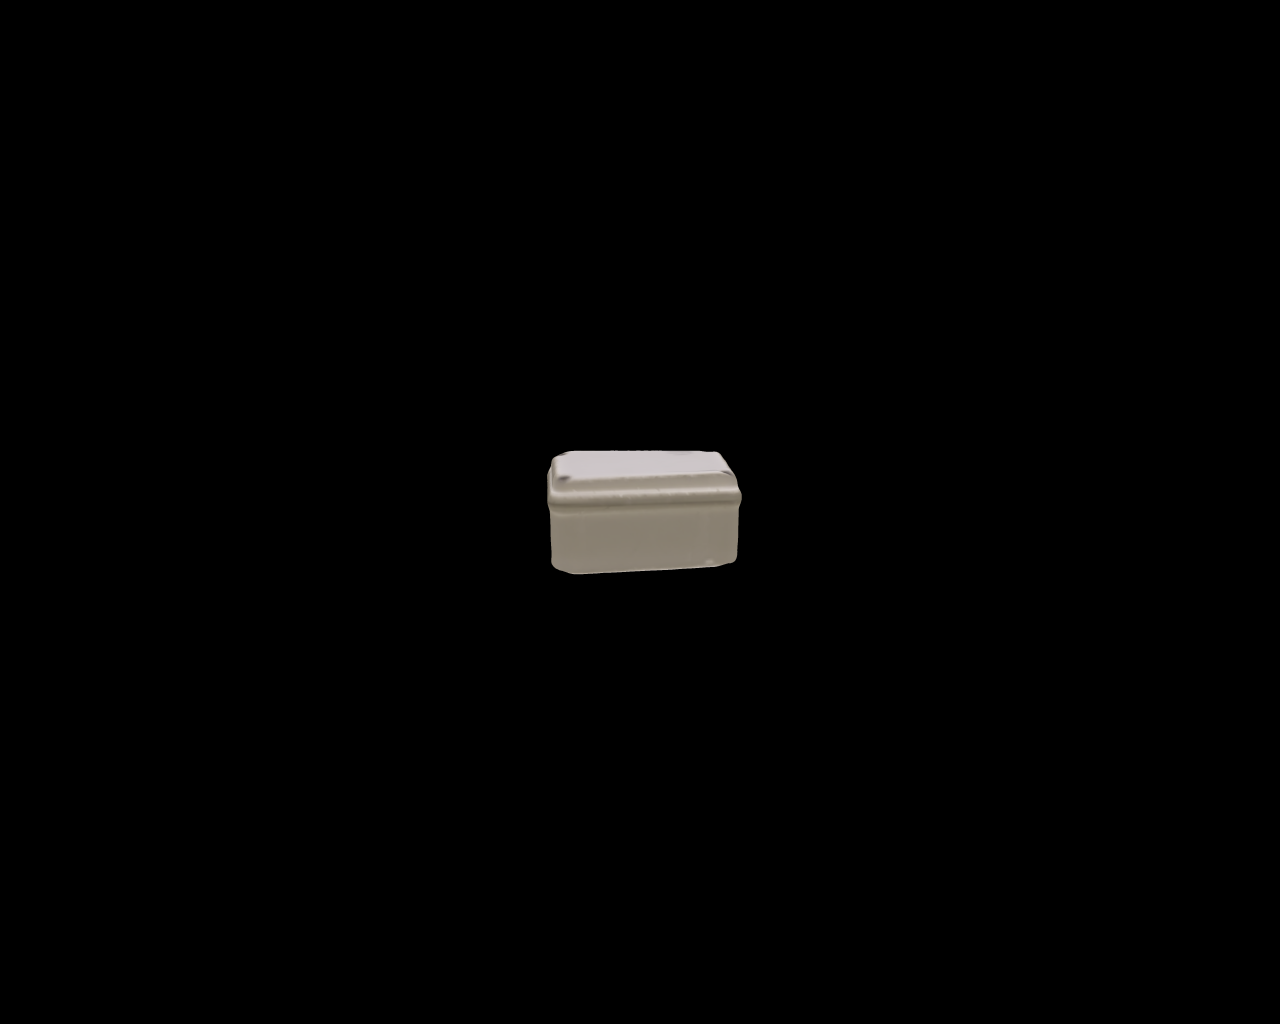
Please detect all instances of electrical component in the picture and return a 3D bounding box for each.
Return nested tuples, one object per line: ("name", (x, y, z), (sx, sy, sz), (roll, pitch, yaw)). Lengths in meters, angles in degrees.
("electrical component", (0.001, -0.003, 0.650), (0.113, 0.057, 0.078), (-1, 16, -5))
